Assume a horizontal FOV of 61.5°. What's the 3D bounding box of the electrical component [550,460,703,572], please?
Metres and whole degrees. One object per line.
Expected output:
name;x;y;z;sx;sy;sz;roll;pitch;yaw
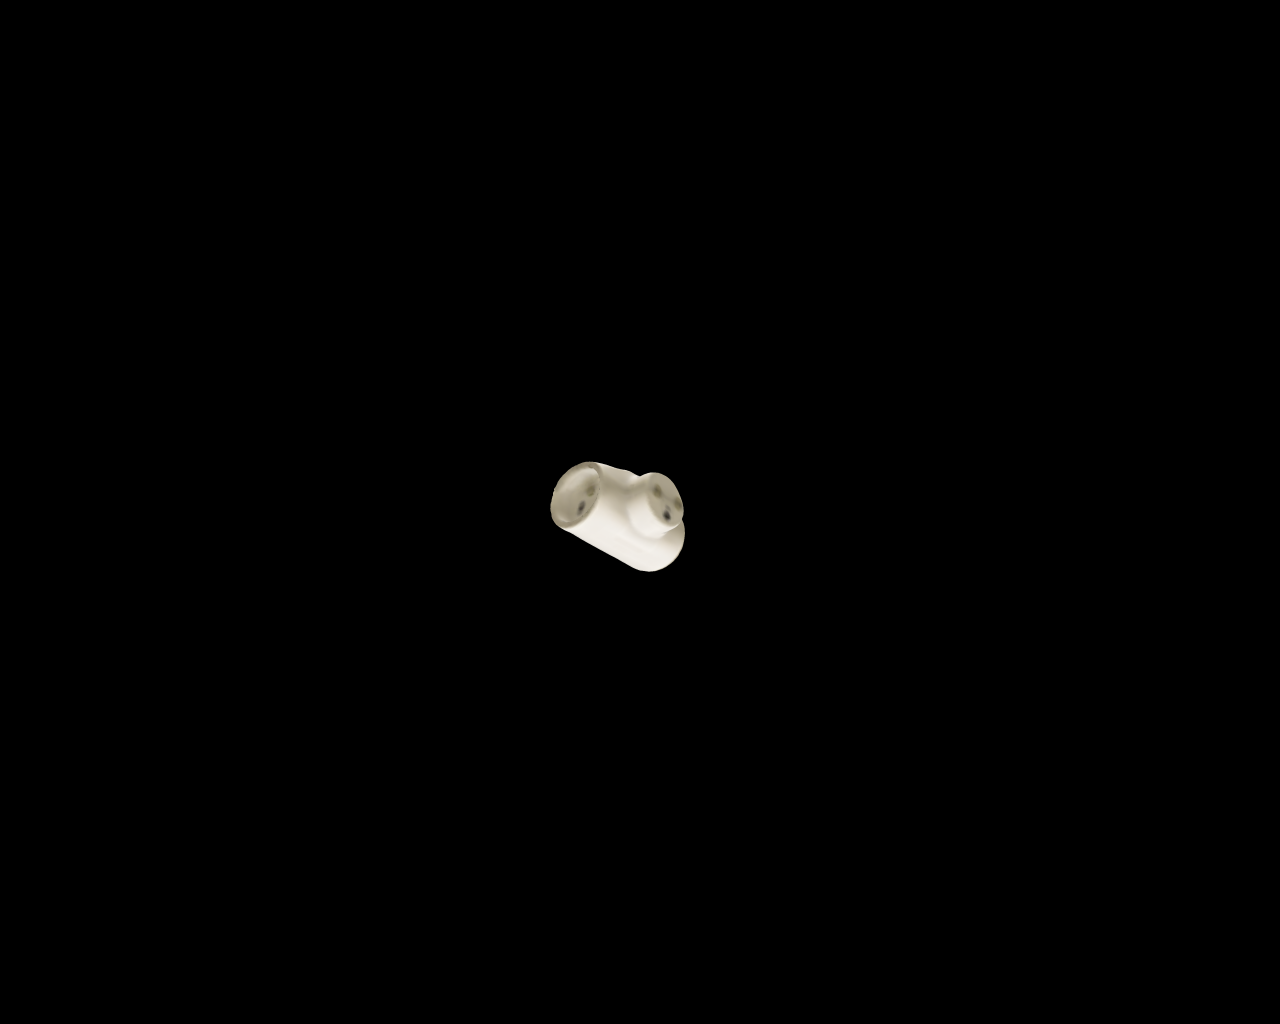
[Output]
electrical component;0.001;-0.003;0.650;0.079;0.043;0.077;-24;-38;34
